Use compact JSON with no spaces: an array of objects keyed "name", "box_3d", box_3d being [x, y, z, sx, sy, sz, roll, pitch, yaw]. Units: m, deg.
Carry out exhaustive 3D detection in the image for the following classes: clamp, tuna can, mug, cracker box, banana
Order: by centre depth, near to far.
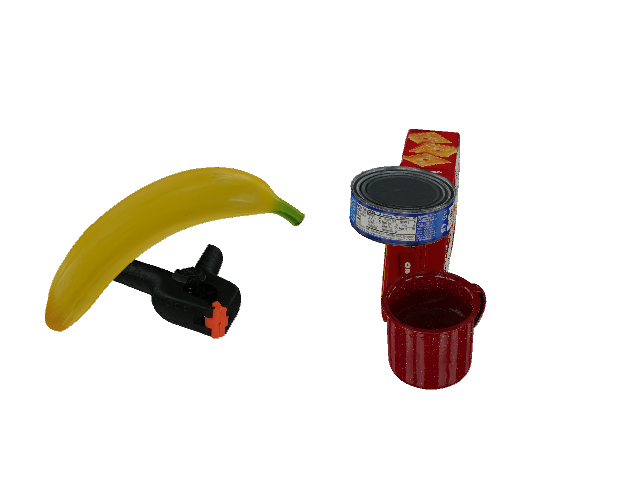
[{"name":"banana","box_3d":[-0.113,-0.003,0.733,0.198,0.069,0.037,-23,9,6]},{"name":"tuna can","box_3d":[0.066,-0.028,0.869,0.086,0.034,0.086,2,28,-1]},{"name":"clamp","box_3d":[-0.115,0.041,0.980,0.120,0.039,0.172,-15,30,-32]},{"name":"mug","box_3d":[0.114,0.083,1.029,0.117,0.081,0.093,-29,43,-30]},{"name":"cracker box","box_3d":[0.117,-0.020,1.222,0.072,0.164,0.213,6,23,8]}]
